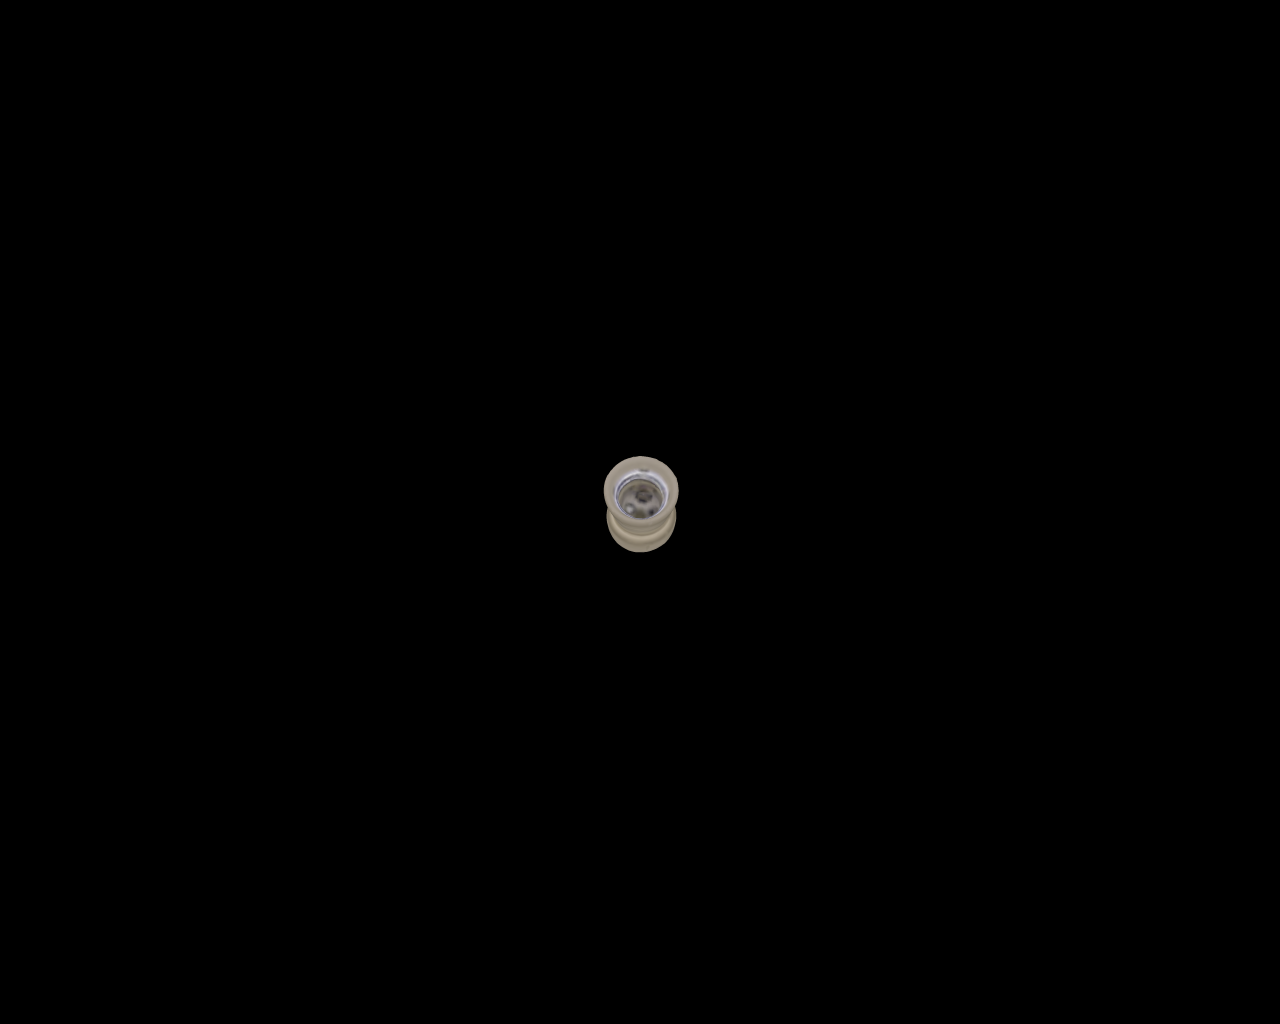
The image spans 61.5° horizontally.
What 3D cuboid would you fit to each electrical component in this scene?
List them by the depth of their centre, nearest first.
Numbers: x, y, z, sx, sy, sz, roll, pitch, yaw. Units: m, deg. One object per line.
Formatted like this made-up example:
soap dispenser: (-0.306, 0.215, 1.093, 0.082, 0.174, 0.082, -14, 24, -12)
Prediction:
electrical component: (0.001, -0.003, 0.650, 0.045, 0.045, 0.055, 0, -24, 0)
